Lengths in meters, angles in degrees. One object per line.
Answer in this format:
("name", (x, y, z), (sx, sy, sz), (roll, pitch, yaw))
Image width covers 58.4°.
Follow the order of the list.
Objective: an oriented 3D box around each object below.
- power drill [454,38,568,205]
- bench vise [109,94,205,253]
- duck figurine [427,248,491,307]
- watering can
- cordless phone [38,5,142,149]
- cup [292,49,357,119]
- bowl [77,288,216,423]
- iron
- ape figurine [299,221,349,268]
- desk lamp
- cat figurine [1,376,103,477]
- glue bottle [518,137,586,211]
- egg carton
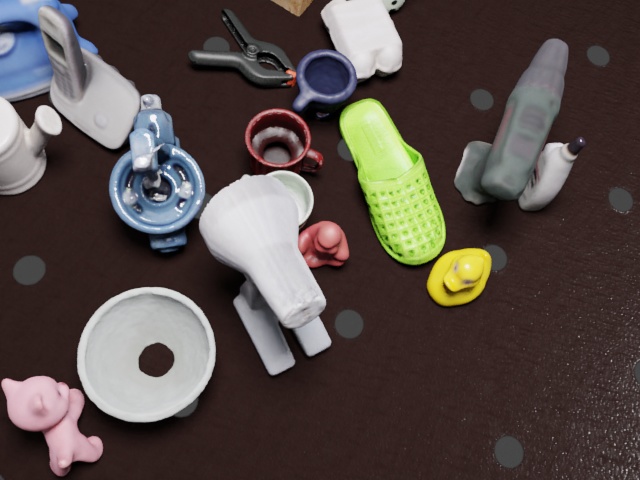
("power drill", (0.271, -0.145, 0.825), (0.075, 0.208, 0.230), (22, 70, 1))
("bench vise", (-0.228, -0.105, 0.745), (0.121, 0.219, 0.207), (-25, 76, -14))
("duck figurine", (0.208, 0.045, 0.818), (0.105, 0.086, 0.077), (-35, 78, -16))
("watering can", (-0.433, -0.144, 0.747), (0.173, 0.194, 0.101), (-28, 76, -15))
("cordless phone", (-0.319, -0.223, 0.792), (0.147, 0.185, 0.094), (35, 71, 6))
("cup", (-0.002, -0.219, 0.877), (0.091, 0.095, 0.118), (38, 71, 7))
("bowl", (-0.217, 0.149, 0.738), (0.167, 0.074, 0.167), (2, 71, -6))
("iron", (-0.466, -0.280, 0.816), (0.258, 0.141, 0.118), (-28, 77, -15))
("ape figurine", (0.007, 0.003, 0.805), (0.078, 0.092, 0.076), (33, 71, 5))
("desk lamp", (-0.057, 0.048, 0.718), (0.118, 0.213, 0.203), (-26, 76, -14))
("cat figurine", (-0.321, 0.215, 0.680), (0.067, 0.117, 0.127), (-27, 76, -14))
("glue bottle", (0.338, -0.106, 0.839), (0.037, 0.173, 0.078), (-4, 72, -8))
("egg carton", (0.070, -0.332, 0.937), (0.107, 0.069, 0.150), (-19, 75, -12))
